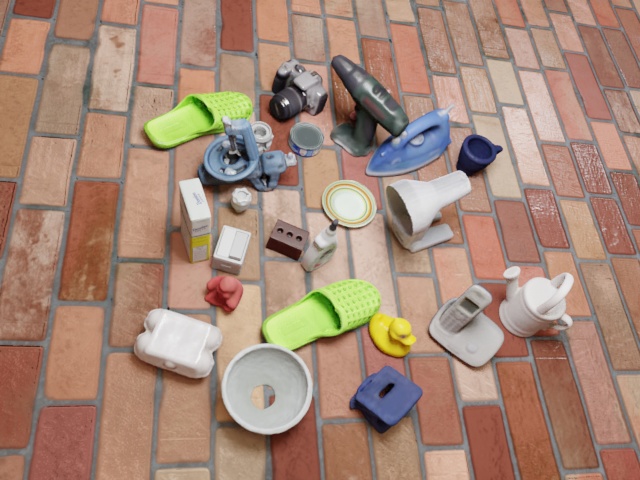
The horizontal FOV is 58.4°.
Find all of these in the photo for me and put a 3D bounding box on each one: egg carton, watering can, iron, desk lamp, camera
[{"bbox_3d":[-0.264,0.194,1.071,0.150,0.069,0.107,18,58,-5],"label":"egg carton"},{"bbox_3d":[0.472,0.129,1.241,0.173,0.194,0.101,20,58,-4],"label":"watering can"},{"bbox_3d":[0.228,-0.251,1.417,0.259,0.141,0.118,-31,73,-28],"label":"iron"},{"bbox_3d":[0.232,-0.067,1.272,0.204,0.213,0.118,-18,68,-24],"label":"desk lamp"},{"bbox_3d":[-0.069,-0.371,1.425,0.143,0.100,0.137,44,60,11],"label":"camera"}]

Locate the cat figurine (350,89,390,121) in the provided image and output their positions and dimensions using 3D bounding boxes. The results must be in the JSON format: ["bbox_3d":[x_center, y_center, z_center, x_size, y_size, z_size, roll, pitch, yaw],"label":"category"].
[{"bbox_3d":[0.131,-0.343,1.456,0.128,0.117,0.067,-32,74,-28],"label":"cat figurine"}]

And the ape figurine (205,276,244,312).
[{"bbox_3d":[-0.185,0.099,1.133,0.076,0.092,0.077,-18,68,-24],"label":"ape figurine"}]

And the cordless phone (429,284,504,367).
[{"bbox_3d":[0.322,0.172,1.180,0.147,0.185,0.094,35,58,6],"label":"cordless phone"}]

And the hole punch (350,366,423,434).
[{"bbox_3d":[0.127,0.304,1.106,0.109,0.091,0.101,-38,76,-29],"label":"hole punch"}]

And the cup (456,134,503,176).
[{"bbox_3d":[0.402,-0.211,1.471,0.118,0.095,0.091,-8,64,-20],"label":"cup"}]

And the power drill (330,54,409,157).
[{"bbox_3d":[0.097,-0.306,1.372,0.229,0.208,0.076,38,59,7],"label":"power drill"}]

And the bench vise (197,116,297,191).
[{"bbox_3d":[-0.155,-0.197,1.233,0.208,0.219,0.121,-19,68,-24],"label":"bench vise"}]

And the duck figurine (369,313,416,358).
[{"bbox_3d":[0.154,0.187,1.183,0.104,0.086,0.078,44,60,11],"label":"duck figurine"}]

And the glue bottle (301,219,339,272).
[{"bbox_3d":[0.011,0.004,1.194,0.078,0.173,0.037,-34,75,-29],"label":"glue bottle"}]

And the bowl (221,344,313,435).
[{"bbox_3d":[-0.102,0.282,1.064,0.167,0.074,0.167,7,60,-12],"label":"bowl"}]
